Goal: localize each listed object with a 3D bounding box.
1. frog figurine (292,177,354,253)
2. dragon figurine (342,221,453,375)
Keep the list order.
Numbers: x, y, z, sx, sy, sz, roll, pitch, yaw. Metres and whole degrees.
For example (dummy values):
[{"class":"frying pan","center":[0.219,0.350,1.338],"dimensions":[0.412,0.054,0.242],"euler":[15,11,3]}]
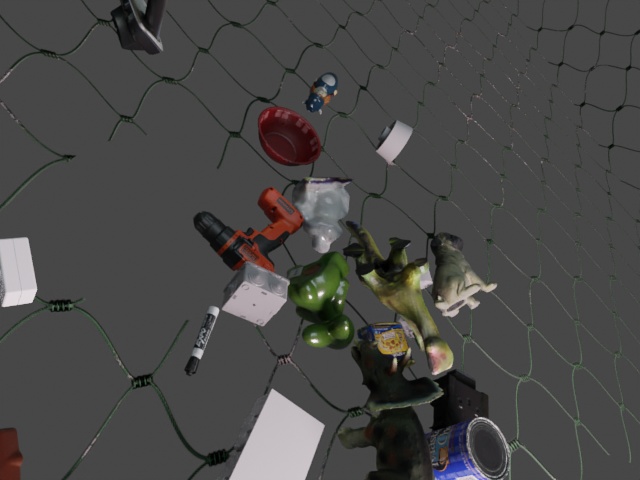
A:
[{"class":"frog figurine","center":[0.003,-0.055,1.098],"dimensions":[0.123,0.158,0.138],"euler":[8,9,40]},{"class":"dragon figurine","center":[0.149,0.112,0.991],"dimensions":[0.122,0.239,0.416],"euler":[-24,21,-1]}]
